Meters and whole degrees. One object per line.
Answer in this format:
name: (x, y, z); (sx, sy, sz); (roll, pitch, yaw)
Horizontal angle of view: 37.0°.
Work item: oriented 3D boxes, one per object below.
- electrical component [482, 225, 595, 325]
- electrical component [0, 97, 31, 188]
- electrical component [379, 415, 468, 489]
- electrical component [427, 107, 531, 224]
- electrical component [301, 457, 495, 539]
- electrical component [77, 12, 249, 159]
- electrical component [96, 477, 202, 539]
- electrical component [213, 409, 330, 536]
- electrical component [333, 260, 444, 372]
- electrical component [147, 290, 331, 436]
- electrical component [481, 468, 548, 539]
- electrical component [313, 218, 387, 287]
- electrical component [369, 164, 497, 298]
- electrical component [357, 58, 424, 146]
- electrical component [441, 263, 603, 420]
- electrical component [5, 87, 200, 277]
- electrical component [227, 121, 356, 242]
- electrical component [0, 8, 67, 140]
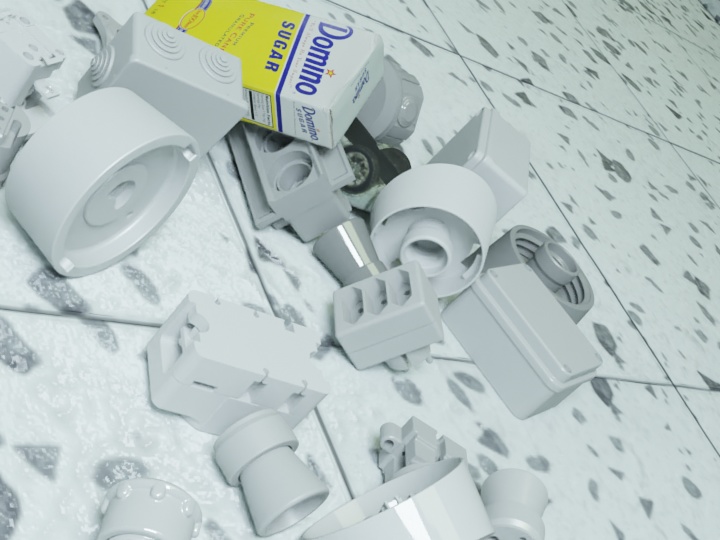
electrical component: (0.159, 0.008, 0.952); (0.108, 0.060, 0.108); (30, 31, -21)
electrical component: (-0.216, -0.073, 0.622); (0.040, 0.046, 0.040); (30, 32, -21)
electrical component: (0.040, 0.129, 0.669); (0.066, 0.048, 0.055); (34, 23, -15)
electrical component: (0.091, -0.071, 0.925); (0.056, 0.109, 0.108); (39, 30, -13)
electrical component: (0.021, 0.140, 0.583); (0.099, 0.099, 0.064); (-5, 60, -53)
electrical component: (-0.136, -0.117, 0.726); (0.100, 0.100, 0.048); (20, 49, -35)
electrical component: (-0.102, 0.131, 0.498); (0.048, 0.048, 0.062); (32, 38, -19)
electrical component: (-0.049, 0.110, 0.587); (0.045, 0.045, 0.055); (-4, 53, -52)
electrical component: (0.027, 0.044, 0.752); (0.047, 0.066, 0.076); (-95, 160, -50)
electrical component: (-0.072, 0.058, 0.615); (0.089, 0.055, 0.050); (21, 36, -33)
electrical component: (0.098, 0.162, 0.695); (0.045, 0.045, 0.055); (38, 30, -9)
electrical component: (0.000, 0.000, 0.794); (0.044, 0.044, 0.065); (-9, 62, -54)
electrical component: (0.056, -0.029, 0.839); (0.099, 0.099, 0.064); (34, 37, -16)
electrical component: (0.013, -0.150, 0.966); (0.051, 0.080, 0.080); (6, 45, -54)
electrical component: (0.131, 0.054, 0.862); (0.078, 0.057, 0.113); (-8, 57, -54)
electrical component: (-0.153, -0.056, 0.620); (0.060, 0.108, 0.108); (43, 29, 13)
electrical component: (-0.051, -0.086, 0.813); (0.063, 0.079, 0.121); (54, 12, -51)
electrical component: (-0.219, -0.122, 0.666); (0.081, 0.063, 0.042); (43, 29, 1)
